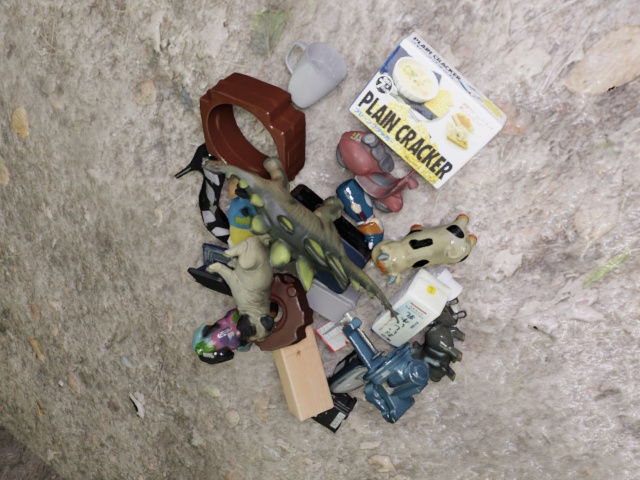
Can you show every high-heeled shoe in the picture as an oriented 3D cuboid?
[{"bbox_3d":[-0.215,-0.105,1.210,0.145,0.086,0.248,-27,125,6],"label":"high-heeled shoe"}]

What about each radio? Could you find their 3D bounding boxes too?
[{"bbox_3d":[-0.002,-0.003,1.142,0.229,0.073,0.131,39,128,-1],"label":"radio"}]

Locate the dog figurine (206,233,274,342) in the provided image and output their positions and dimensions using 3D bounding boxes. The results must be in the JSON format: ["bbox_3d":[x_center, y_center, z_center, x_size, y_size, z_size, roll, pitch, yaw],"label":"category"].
[{"bbox_3d":[-0.124,0.100,1.123,0.172,0.121,0.190,-41,77,39],"label":"dog figurine"}]

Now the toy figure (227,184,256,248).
[{"bbox_3d":[-0.162,-0.035,1.200,0.089,0.082,0.180,21,124,17],"label":"toy figure"}]

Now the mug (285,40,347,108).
[{"bbox_3d":[-0.022,-0.296,0.969,0.109,0.081,0.107,40,138,-5],"label":"mug"}]

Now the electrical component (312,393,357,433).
[{"bbox_3d":[0.014,0.423,1.403,0.134,0.058,0.114,33,126,6],"label":"electrical component"}]

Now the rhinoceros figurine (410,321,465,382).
[{"bbox_3d":[0.243,0.254,1.159,0.112,0.073,0.190,17,136,4],"label":"rhinoceros figurine"}]

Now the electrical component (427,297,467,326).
[{"bbox_3d":[0.259,0.153,1.134,0.094,0.021,0.063,-24,105,37],"label":"electrical component"}]

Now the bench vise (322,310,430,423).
[{"bbox_3d":[0.119,0.255,1.124,0.240,0.129,0.223,52,155,8],"label":"bench vise"}]

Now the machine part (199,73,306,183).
[{"bbox_3d":[-0.127,-0.207,1.044,0.202,0.087,0.200,24,142,19],"label":"machine part"}]

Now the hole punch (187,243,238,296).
[{"bbox_3d":[-0.247,0.075,1.319,0.142,0.092,0.115,13,154,17],"label":"hole punch"}]

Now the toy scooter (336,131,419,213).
[{"bbox_3d":[0.113,-0.128,0.984,0.183,0.075,0.135,53,159,-15],"label":"toy scooter"}]

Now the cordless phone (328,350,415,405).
[{"bbox_3d":[0.125,0.352,1.289,0.184,0.089,0.146,39,128,-4],"label":"cordless phone"}]

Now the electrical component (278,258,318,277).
[{"bbox_3d":[-0.042,0.041,1.117,0.078,0.045,0.102,31,141,-31],"label":"electrical component"}]

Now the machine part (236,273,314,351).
[{"bbox_3d":[-0.103,0.161,1.199,0.180,0.056,0.179,0,90,22],"label":"machine part"}]

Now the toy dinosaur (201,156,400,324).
[{"bbox_3d":[-0.017,-0.002,0.986,0.471,0.199,0.105,33,125,-25],"label":"toy dinosaur"}]

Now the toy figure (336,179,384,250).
[{"bbox_3d":[0.087,-0.047,1.073,0.058,0.064,0.154,-19,111,40],"label":"toy figure"}]

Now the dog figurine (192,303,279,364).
[{"bbox_3d":[-0.201,0.210,1.313,0.108,0.191,0.219,61,142,15],"label":"dog figurine"}]

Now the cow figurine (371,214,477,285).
[{"bbox_3d":[0.190,0.022,1.023,0.195,0.127,0.085,-11,110,29],"label":"cow figurine"}]
